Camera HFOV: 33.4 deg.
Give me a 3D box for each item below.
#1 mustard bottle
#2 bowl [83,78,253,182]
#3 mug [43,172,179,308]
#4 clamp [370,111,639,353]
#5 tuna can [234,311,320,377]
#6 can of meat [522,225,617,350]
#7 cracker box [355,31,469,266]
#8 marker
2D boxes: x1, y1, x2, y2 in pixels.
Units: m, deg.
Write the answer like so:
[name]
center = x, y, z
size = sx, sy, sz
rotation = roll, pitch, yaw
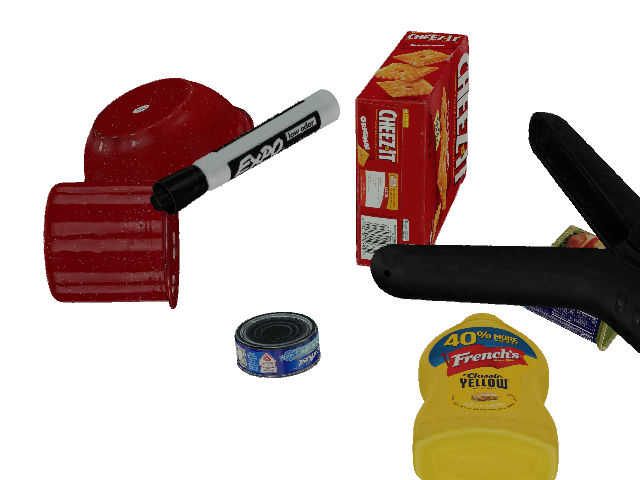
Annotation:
[mustard bottle]
center = 0.120, 0.107, 0.783
size = 0.096, 0.058, 0.191
rotation = -1, 25, 9
[bowl]
center = -0.141, -0.092, 0.911
size = 0.162, 0.055, 0.162
rotation = -17, 34, 11
[mug]
center = -0.140, -0.003, 0.734
size = 0.081, 0.093, 0.117
rotation = -1, 18, -3
[clamp]
center = 0.139, 0.016, 0.490
size = 0.210, 0.036, 0.164
rotation = 32, 49, 32
[tuna can]
center = -0.043, 0.104, 1.078
size = 0.086, 0.034, 0.086
rotation = -4, 21, 1
[can of meat]
center = 0.241, 0.040, 0.963
size = 0.084, 0.057, 0.101
rotation = 27, 47, 27
[cracker box]
center = 0.092, -0.091, 1.016
size = 0.072, 0.164, 0.213
rotation = 7, 28, 16
[marker]
center = -0.038, -0.046, 0.554
size = 0.120, 0.020, 0.020
rotation = -33, 19, -31
